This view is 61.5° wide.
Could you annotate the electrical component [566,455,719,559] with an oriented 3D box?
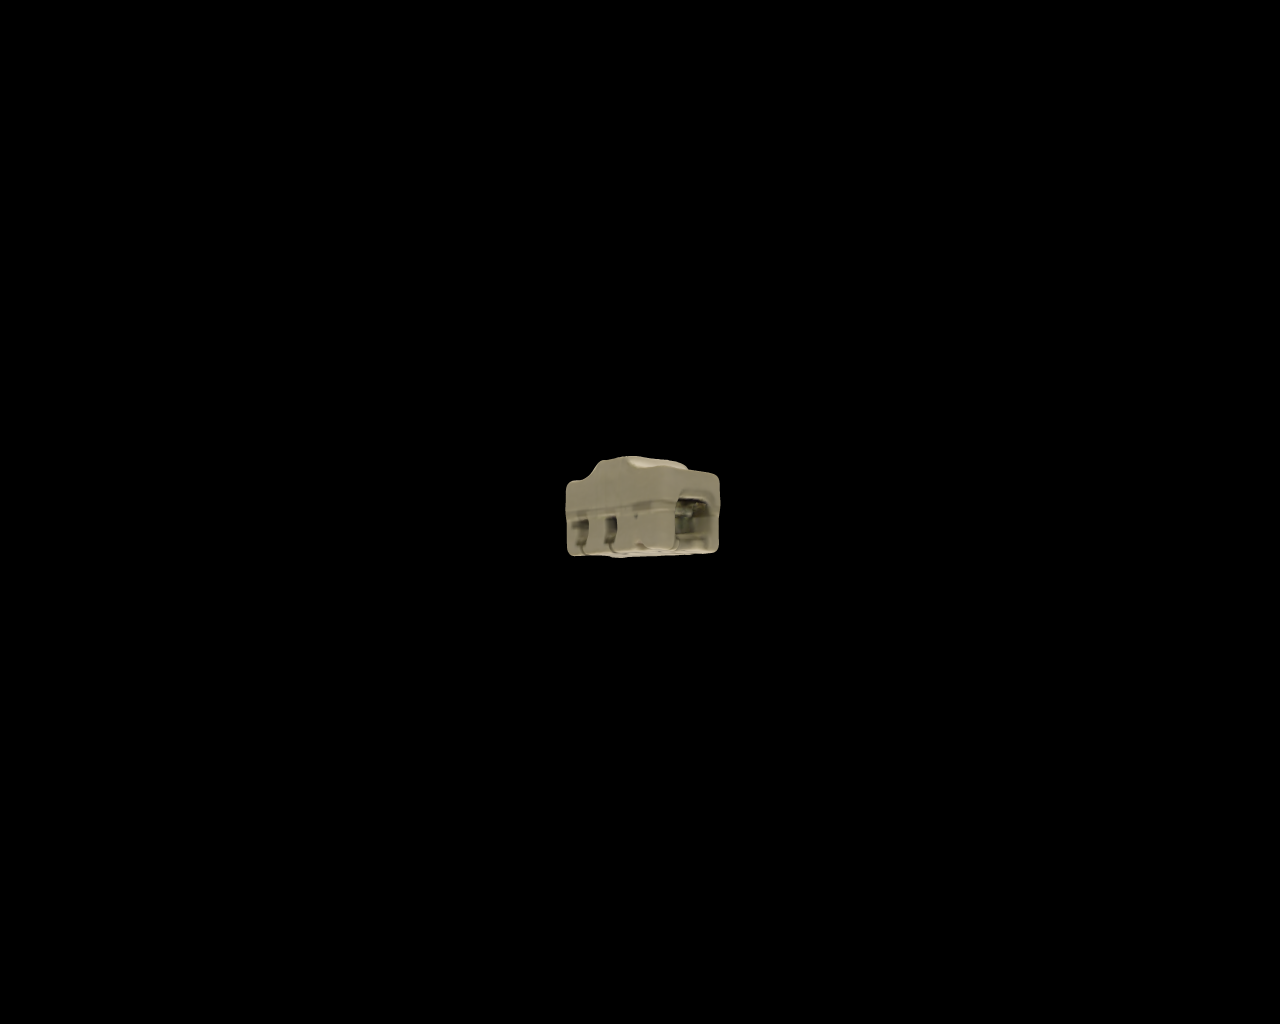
[{"bbox_3d":[0.001,-0.003,0.650,0.050,0.055,0.089,6,-9,-43],"label":"electrical component"}]
